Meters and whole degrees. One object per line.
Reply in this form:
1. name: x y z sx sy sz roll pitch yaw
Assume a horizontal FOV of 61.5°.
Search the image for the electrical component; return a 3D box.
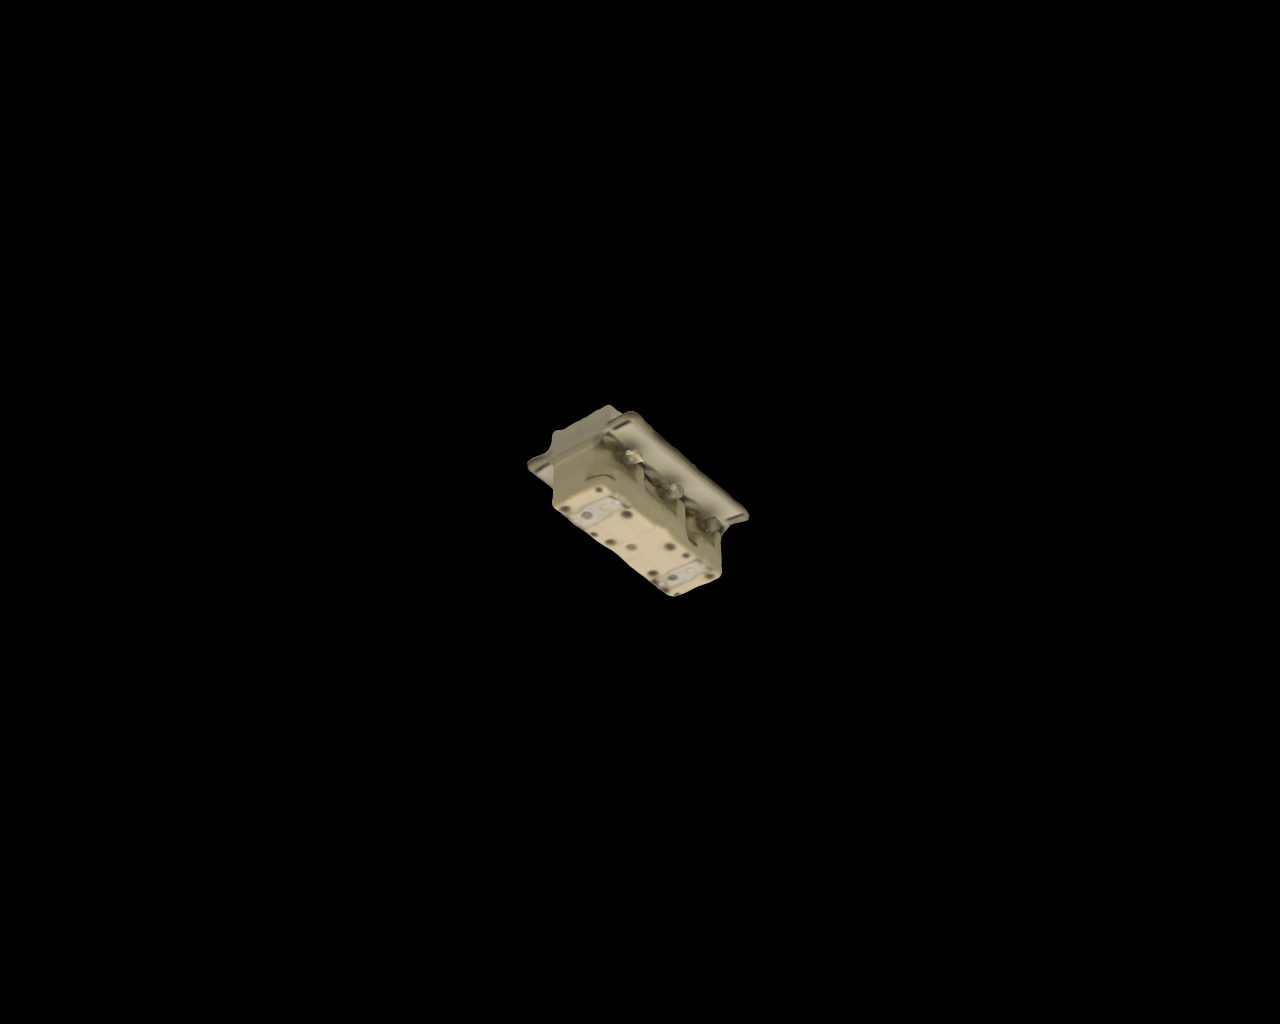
1. electrical component: 0.001 -0.003 0.650 0.078 0.063 0.121 -25 -44 28
